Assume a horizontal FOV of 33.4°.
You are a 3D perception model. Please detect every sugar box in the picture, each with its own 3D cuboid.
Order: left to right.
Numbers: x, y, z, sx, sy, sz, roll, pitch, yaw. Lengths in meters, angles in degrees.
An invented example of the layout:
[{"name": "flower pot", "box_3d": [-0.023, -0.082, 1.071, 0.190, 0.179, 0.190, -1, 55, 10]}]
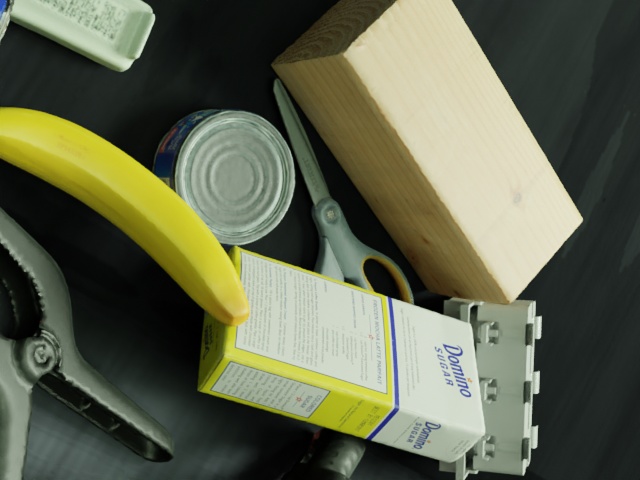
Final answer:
[{"name": "sugar box", "box_3d": [0.015, 0.072, 0.667, 0.176, 0.048, 0.093, 22, 41, -19]}]

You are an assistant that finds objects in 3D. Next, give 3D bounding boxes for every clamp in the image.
[{"name": "clamp", "box_3d": [-0.167, 0.074, 0.580, 0.164, 0.036, 0.210, -45, 115, -56]}, {"name": "clamp", "box_3d": [-0.003, 0.152, 0.646, 0.039, 0.120, 0.171, 45, 27, -4]}]

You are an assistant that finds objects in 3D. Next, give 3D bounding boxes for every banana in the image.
[{"name": "banana", "box_3d": [-0.119, -0.021, 0.606, 0.197, 0.037, 0.069, 33, 42, -13]}]

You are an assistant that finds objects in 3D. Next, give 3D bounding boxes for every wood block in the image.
[{"name": "wood block", "box_3d": [0.074, -0.064, 0.709, 0.090, 0.090, 0.206, -45, 115, -21]}]

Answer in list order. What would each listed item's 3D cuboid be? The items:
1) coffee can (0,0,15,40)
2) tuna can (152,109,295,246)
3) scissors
[{"name": "coffee can", "box_3d": [-0.235, -0.116, 0.513, 0.140, 0.103, 0.103, 31, 78, -29]}, {"name": "tuna can", "box_3d": [-0.059, -0.039, 0.665, 0.086, 0.034, 0.086, -3, 96, -31]}, {"name": "scissors", "box_3d": [-0.005, 0.001, 0.711, 0.096, 0.016, 0.201, -45, 114, -19]}]
